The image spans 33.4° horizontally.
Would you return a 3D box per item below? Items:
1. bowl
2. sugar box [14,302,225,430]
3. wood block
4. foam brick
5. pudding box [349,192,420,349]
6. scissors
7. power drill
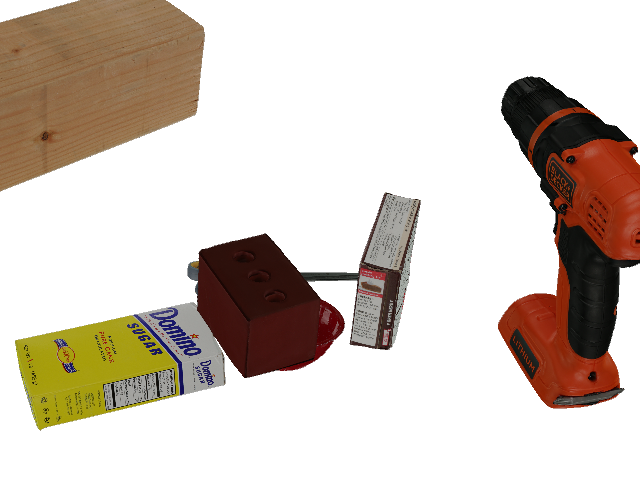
[{"bbox_3d":[-0.052,0.120,1.358,0.162,0.055,0.162,5,23,-2],"label":"bowl"},{"bbox_3d":[-0.185,0.112,0.988,0.176,0.048,0.093,-14,35,-18],"label":"sugar box"},{"bbox_3d":[-0.202,-0.126,0.854,0.090,0.091,0.205,37,46,28],"label":"wood block"},{"bbox_3d":[-0.042,0.042,0.697,0.052,0.051,0.078,-14,41,-28],"label":"foam brick"},{"bbox_3d":[0.057,0.026,0.924,0.039,0.090,0.113,9,36,7],"label":"pudding box"},{"bbox_3d":[-0.047,0.046,1.139,0.202,0.016,0.096,5,21,6],"label":"scissors"},{"bbox_3d":[0.161,0.002,0.711,0.057,0.188,0.184,-9,36,-10],"label":"power drill"}]
